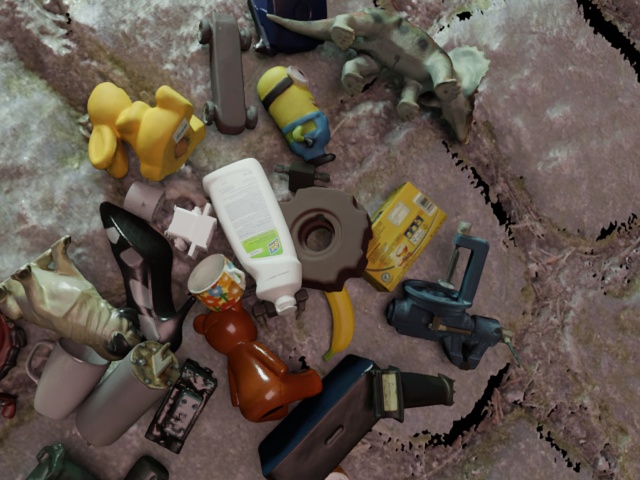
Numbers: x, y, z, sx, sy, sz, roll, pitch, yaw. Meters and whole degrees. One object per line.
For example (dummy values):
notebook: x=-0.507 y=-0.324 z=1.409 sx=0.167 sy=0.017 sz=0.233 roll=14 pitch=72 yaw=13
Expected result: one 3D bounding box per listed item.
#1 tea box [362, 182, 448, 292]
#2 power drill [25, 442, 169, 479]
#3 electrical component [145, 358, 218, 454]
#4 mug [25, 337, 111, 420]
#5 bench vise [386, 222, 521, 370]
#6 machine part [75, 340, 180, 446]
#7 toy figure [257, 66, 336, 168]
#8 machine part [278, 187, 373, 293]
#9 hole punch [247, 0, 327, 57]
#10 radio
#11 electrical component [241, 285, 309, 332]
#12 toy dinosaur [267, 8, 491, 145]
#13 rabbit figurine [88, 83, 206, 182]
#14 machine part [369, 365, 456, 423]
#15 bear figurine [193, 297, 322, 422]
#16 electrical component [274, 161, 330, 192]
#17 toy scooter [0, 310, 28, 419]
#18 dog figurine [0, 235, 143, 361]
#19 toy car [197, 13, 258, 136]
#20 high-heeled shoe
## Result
tea box: x=0.127 y=-0.004 z=0.921 sx=0.098 sy=0.068 sz=0.169 roll=42 pitch=80 yaw=-6
power drill: x=-0.339 y=0.397 z=0.756 sx=0.207 sy=0.086 sz=0.232 roll=45 pitch=72 yaw=-25
electrical component: x=-0.204 y=0.244 z=0.796 sx=0.058 sy=0.134 sz=0.115 roll=29 pitch=82 yaw=-9
mug: x=-0.381 y=0.202 z=0.789 sx=0.109 sy=0.081 sz=0.107 roll=27 pitch=90 yaw=-10
bench vise: x=0.235 y=0.092 z=0.902 sx=0.224 sy=0.129 sz=0.240 roll=15 pitch=101 yaw=7
machine part: x=-0.276 y=0.220 z=0.767 sx=0.079 sy=0.079 sz=0.243 roll=42 pitch=117 yaw=-6
toy figure: x=-0.038 y=-0.203 z=0.895 sx=0.089 sy=0.082 sz=0.180 roll=-24 pitch=94 yaw=-16
machine part: x=-0.002 y=-0.003 z=0.862 sx=0.179 sy=0.056 sz=0.179 roll=-4 pitch=69 yaw=11
hole punch: x=-0.046 y=-0.376 z=0.892 sx=0.142 sy=0.092 sz=0.115 roll=-19 pitch=92 yaw=-33
radio: x=0.009 y=0.285 z=0.840 sx=0.229 sy=0.131 sz=0.073 roll=-42 pitch=96 yaw=-13
electrical component: x=-0.071 y=0.101 z=0.885 sx=0.102 sy=0.045 sz=0.078 roll=-23 pitch=62 yaw=-16
toy dinosaur: x=0.125 y=-0.312 z=0.897 sx=0.405 sy=0.131 sz=0.192 roll=32 pitch=44 yaw=-8
rabbit figurine: x=-0.289 y=-0.171 z=0.836 sx=0.173 sy=0.122 sz=0.162 roll=32 pitch=89 yaw=6
machine part: x=0.137 y=0.224 z=0.795 sx=0.139 sy=0.039 sz=0.084 roll=2 pitch=67 yaw=-25
bear figurine: x=-0.107 y=0.182 z=0.847 sx=0.120 sy=0.132 sz=0.196 roll=-43 pitch=62 yaw=21
electrical component: x=-0.030 y=-0.101 z=0.898 sx=0.094 sy=0.063 sz=0.021 roll=11 pitch=57 yaw=1
toy scooter: x=-0.482 y=0.185 z=0.770 sx=0.135 sy=0.075 sz=0.184 roll=27 pitch=84 yaw=-9
dog figurine: x=-0.366 y=0.111 z=0.782 sx=0.190 sy=0.172 sz=0.121 roll=55 pitch=48 yaw=-15
toy car: x=-0.155 y=-0.271 z=0.888 sx=0.089 sy=0.053 sz=0.202 roll=-4 pitch=85 yaw=-28
high-heeled shoe: x=-0.292 y=0.069 z=0.839 sx=0.145 sy=0.086 sz=0.249 roll=-46 pitch=77 yaw=18
